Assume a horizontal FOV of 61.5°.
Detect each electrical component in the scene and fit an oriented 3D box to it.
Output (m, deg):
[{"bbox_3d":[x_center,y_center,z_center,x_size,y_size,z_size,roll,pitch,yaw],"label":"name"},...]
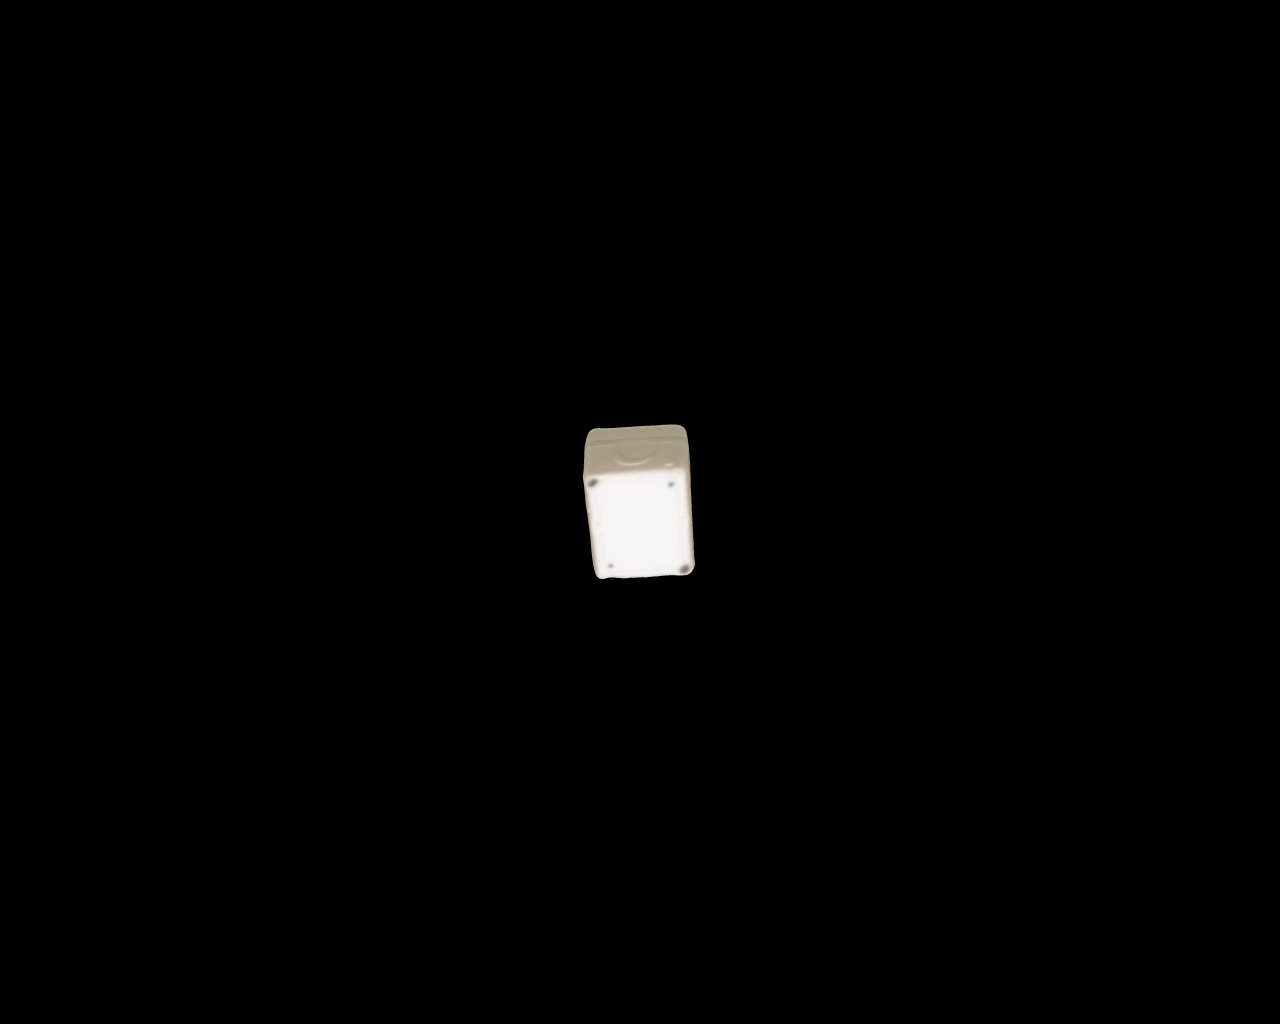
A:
[{"bbox_3d":[0.001,-0.003,0.650,0.062,0.096,0.061,-3,36,2],"label":"electrical component"}]
